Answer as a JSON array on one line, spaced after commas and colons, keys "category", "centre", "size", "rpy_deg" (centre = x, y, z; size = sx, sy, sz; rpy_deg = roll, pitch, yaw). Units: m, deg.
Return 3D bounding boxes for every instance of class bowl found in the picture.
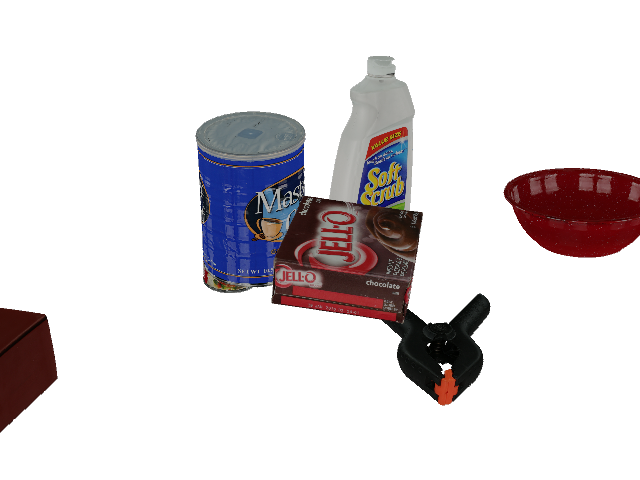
[{"category": "bowl", "centre": [0.271, -0.025, 1.105], "size": [0.162, 0.055, 0.162], "rpy_deg": [-2, 23, 1]}]

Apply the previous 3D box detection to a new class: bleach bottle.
[{"category": "bleach bottle", "centre": [0.055, -0.082, 1.210], "size": [0.102, 0.251, 0.068], "rpy_deg": [-7, 21, -24]}]

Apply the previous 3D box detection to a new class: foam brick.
[{"category": "foam brick", "centre": [-0.221, 0.086, 0.709], "size": [0.053, 0.051, 0.078], "rpy_deg": [7, 29, 23]}]

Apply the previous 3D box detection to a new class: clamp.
[{"category": "clamp", "centre": [0.120, 0.094, 1.013], "size": [0.120, 0.039, 0.171], "rpy_deg": [-7, 31, -7]}]

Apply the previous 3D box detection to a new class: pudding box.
[{"category": "pudding box", "centre": [0.020, 0.011, 0.733], "size": [0.090, 0.039, 0.113], "rpy_deg": [9, 24, 6]}]

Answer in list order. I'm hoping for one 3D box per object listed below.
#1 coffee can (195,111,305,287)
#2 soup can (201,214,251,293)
[{"category": "coffee can", "centre": [-0.066, -0.041, 1.031], "size": [0.103, 0.140, 0.103], "rpy_deg": [0, 29, 0]}, {"category": "soup can", "centre": [-0.109, 0.003, 1.283], "size": [0.068, 0.102, 0.068], "rpy_deg": [1, 26, -1]}]
